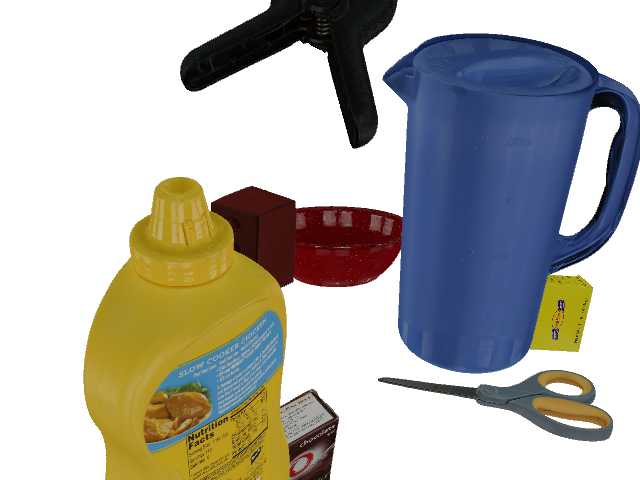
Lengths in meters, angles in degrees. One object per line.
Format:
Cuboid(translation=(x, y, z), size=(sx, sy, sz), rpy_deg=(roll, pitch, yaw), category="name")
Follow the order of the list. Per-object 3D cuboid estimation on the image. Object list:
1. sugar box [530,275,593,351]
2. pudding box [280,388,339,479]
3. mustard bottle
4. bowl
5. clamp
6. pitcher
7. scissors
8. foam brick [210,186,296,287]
Cuboid(translation=(0.245, 0.088, 1.337), size=(0.176, 0.093, 0.048), rpy_deg=(3, 19, -14), category="sugar box")
Cuboid(translation=(-0.043, 0.172, 0.802), size=(0.113, 0.090, 0.039), rpy_deg=(-28, 56, -28), category="pudding box")
Cuboid(translation=(-0.055, 0.060, 0.457), size=(0.058, 0.192, 0.096), rpy_deg=(28, 42, 35), category="mustard bottle")
Cuboid(translation=(0.016, 0.009, 1.110), size=(0.162, 0.055, 0.162), rpy_deg=(0, 15, 0), category="bowl")
Cuboid(translation=(0.007, -0.128, 0.652), size=(0.120, 0.171, 0.039), rpy_deg=(31, -29, 8), category="clamp")
Cuboid(translation=(0.133, -0.024, 0.803), size=(0.144, 0.243, 0.149), rpy_deg=(-19, 36, -35), category="pitcher")
Cuboid(translation=(0.159, 0.129, 0.944), size=(0.202, 0.016, 0.096), rpy_deg=(16, 28, 14), category="scissors")
Cuboid(translation=(-0.057, 0.001, 0.902), size=(0.053, 0.078, 0.051), rpy_deg=(18, 26, 36), category="foam brick")
